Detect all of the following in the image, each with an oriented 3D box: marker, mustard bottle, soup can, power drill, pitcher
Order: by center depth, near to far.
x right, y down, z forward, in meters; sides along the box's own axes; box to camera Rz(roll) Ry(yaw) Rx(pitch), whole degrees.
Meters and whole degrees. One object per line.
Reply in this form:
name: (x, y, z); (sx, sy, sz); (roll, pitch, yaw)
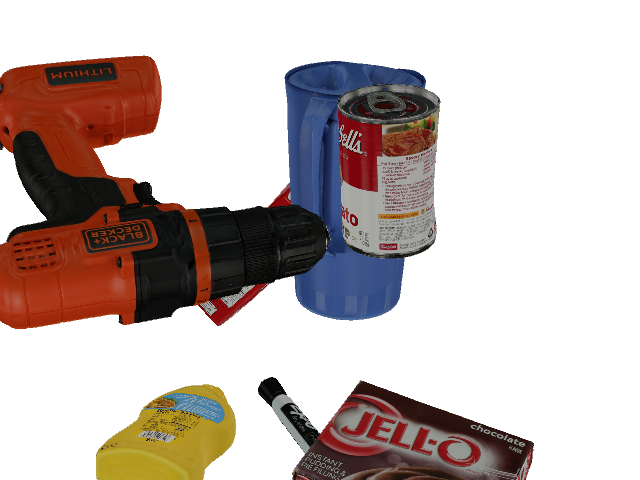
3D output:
power drill: (-0.106, -0.034, 0.614); (0.184, 0.057, 0.188); (-8, 43, -20)
soup can: (0.047, -0.047, 0.726); (0.068, 0.102, 0.068); (-2, 28, 1)
marker: (-0.017, 0.142, 0.822); (0.020, 0.020, 0.121); (0, 26, -31)
pitcher: (0.026, -0.045, 1.041); (0.149, 0.243, 0.145); (-8, 24, -21)
mustard bottle: (-0.136, 0.189, 1.047); (0.096, 0.058, 0.191); (7, 18, 15)

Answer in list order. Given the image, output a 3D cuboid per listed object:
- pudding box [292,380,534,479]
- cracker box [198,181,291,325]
pudding box: (0.052, 0.133, 0.601); (0.114, 0.039, 0.089); (19, 35, 19)
cracker box: (-0.045, -0.012, 1.252); (0.214, 0.072, 0.164); (-42, 1, 29)
